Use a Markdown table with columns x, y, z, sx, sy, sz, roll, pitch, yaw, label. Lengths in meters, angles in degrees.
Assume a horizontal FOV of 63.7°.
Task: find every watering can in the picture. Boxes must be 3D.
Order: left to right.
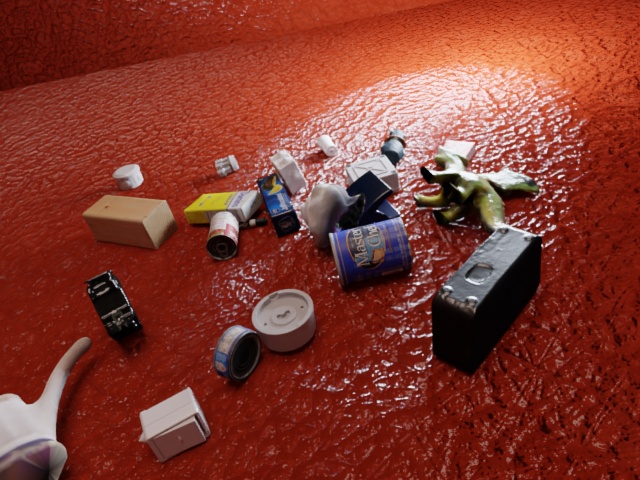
| x | y | z | sx | sy | sz | roll | pitch | yaw | label |
| --- | --- | --- | --- | --- | --- | --- | --- | --- | --- |
| -0.464 | 0.297 | 0.788 | 0.226 | 0.102 | 0.353 | 18 | 46 | 36 | watering can |

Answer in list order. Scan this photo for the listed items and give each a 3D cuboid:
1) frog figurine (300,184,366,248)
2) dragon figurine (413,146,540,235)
| x | y | z | sx | sy | sz | roll | pitch | yaw | label |
| --- | --- | --- | --- | --- | --- | --- | --- | --- | --- |
| 0.003 | -0.055 | 1.096 | 0.160 | 0.135 | 0.124 | 17 | 31 | 39 | frog figurine |
| 0.351 | -0.106 | 1.082 | 0.244 | 0.119 | 0.417 | -17 | 35 | -19 | dragon figurine |
